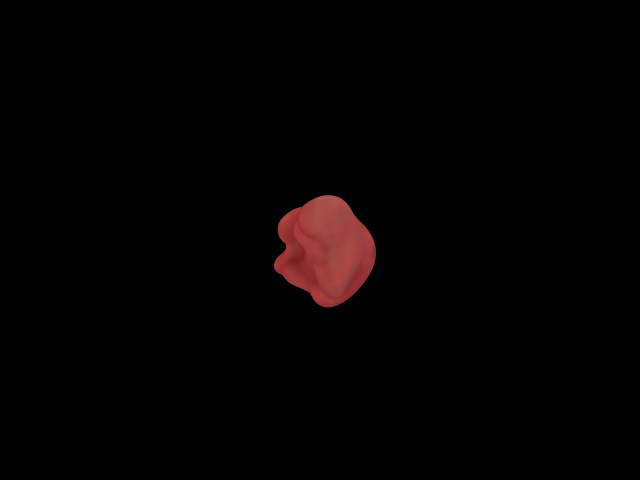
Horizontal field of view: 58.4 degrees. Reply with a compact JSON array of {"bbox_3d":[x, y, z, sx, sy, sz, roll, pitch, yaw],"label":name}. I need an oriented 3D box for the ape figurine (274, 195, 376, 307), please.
[{"bbox_3d":[0.004,0.001,0.400,0.076,0.092,0.077,-8,56,-5],"label":"ape figurine"}]
